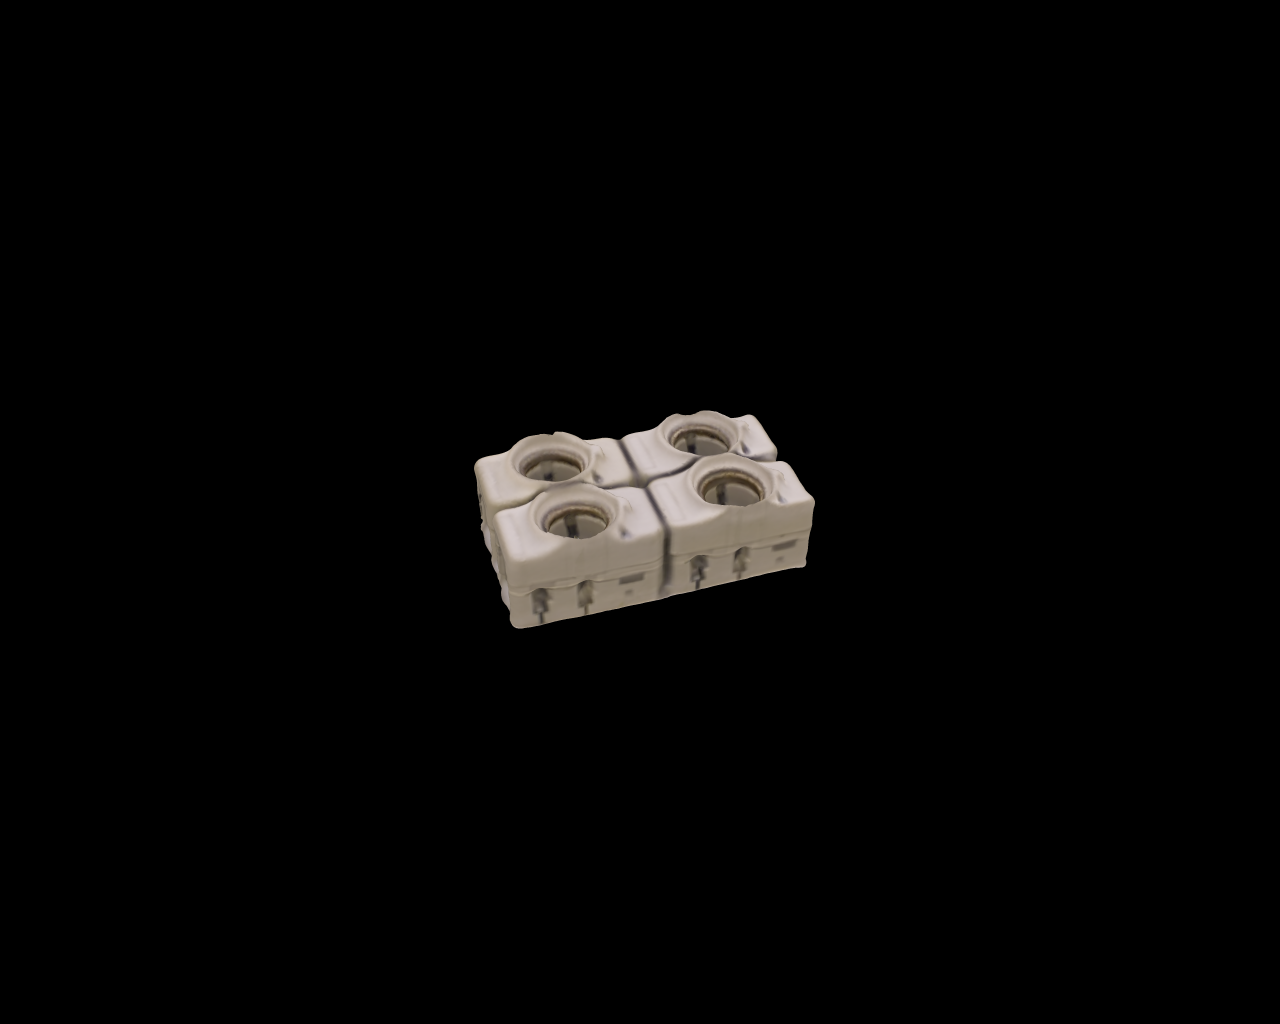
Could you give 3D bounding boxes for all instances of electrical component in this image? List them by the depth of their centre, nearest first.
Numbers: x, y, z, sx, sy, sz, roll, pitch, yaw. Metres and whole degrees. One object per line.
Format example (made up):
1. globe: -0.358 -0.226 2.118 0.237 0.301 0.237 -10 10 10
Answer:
1. electrical component: 0.001 -0.003 0.650 0.186 0.060 0.105 -11 40 -13
